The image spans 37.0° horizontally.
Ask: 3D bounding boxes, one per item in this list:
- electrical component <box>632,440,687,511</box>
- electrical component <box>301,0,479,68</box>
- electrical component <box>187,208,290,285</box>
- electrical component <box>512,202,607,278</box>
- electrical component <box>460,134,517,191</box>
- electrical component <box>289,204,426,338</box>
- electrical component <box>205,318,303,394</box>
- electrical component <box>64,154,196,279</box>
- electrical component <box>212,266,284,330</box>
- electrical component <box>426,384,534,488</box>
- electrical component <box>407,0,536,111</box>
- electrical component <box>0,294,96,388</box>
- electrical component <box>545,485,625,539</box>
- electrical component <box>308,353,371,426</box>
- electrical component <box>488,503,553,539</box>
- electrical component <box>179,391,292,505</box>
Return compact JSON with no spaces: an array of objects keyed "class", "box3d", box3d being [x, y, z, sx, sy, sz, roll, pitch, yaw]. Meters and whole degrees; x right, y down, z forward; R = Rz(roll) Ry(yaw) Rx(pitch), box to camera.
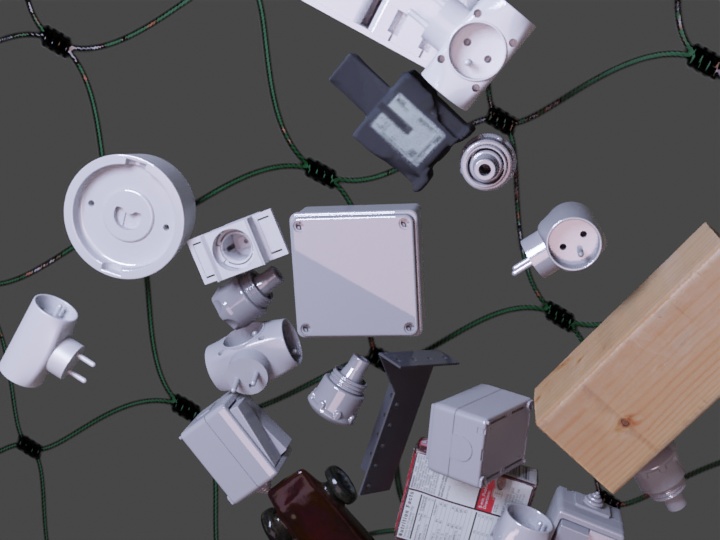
[{"class":"electrical component","box3d":[0.260,0.179,0.927,0.048,0.048,0.062,-28,104,14]},{"class":"electrical component","box3d":[0.022,-0.214,0.846,0.186,0.105,0.060,29,106,2]},{"class":"electrical component","box3d":[-0.102,-0.022,0.932,0.081,0.064,0.042,-19,97,13]},{"class":"electrical component","box3d":[0.159,-0.019,0.881,0.079,0.077,0.043,-33,96,15]},{"class":"electrical component","box3d":[0.104,-0.086,0.883,0.048,0.062,0.048,2,103,9]},{"class":"electrical component","box3d":[0.000,0.000,0.923,0.109,0.056,0.108,-1,102,10]},{"class":"electrical component","box3d":[-0.096,0.083,0.947,0.077,0.079,0.044,-20,112,13]},{"class":"electrical component","box3d":[-0.196,-0.051,0.943,0.108,0.060,0.108,2,103,9]},{"class":"electrical component","box3d":[-0.096,0.021,0.951,0.062,0.043,0.043,-36,95,14]},{"class":"electrical component","box3d":[0.105,0.138,0.926,0.061,0.096,0.061,15,107,35]},{"class":"electrical component","box3d":[0.071,-0.168,0.768,0.079,0.044,0.077,39,105,-1]},{"class":"electrical component","box3d":[-0.282,0.075,0.995,0.079,0.044,0.077,32,106,1]},{"class":"electrical component","box3d":[0.191,0.239,0.943,0.062,0.061,0.096,21,105,4]},{"class":"electrical component","box3d":[-0.014,0.104,0.957,0.048,0.048,0.062,31,99,2]},{"class":"electrical component","box3d":[0.130,0.249,0.906,0.043,0.079,0.077,20,106,0]},{"class":"electrical component","box3d":[-0.104,0.160,0.974,0.061,0.061,0.096,-37,94,15]}]
